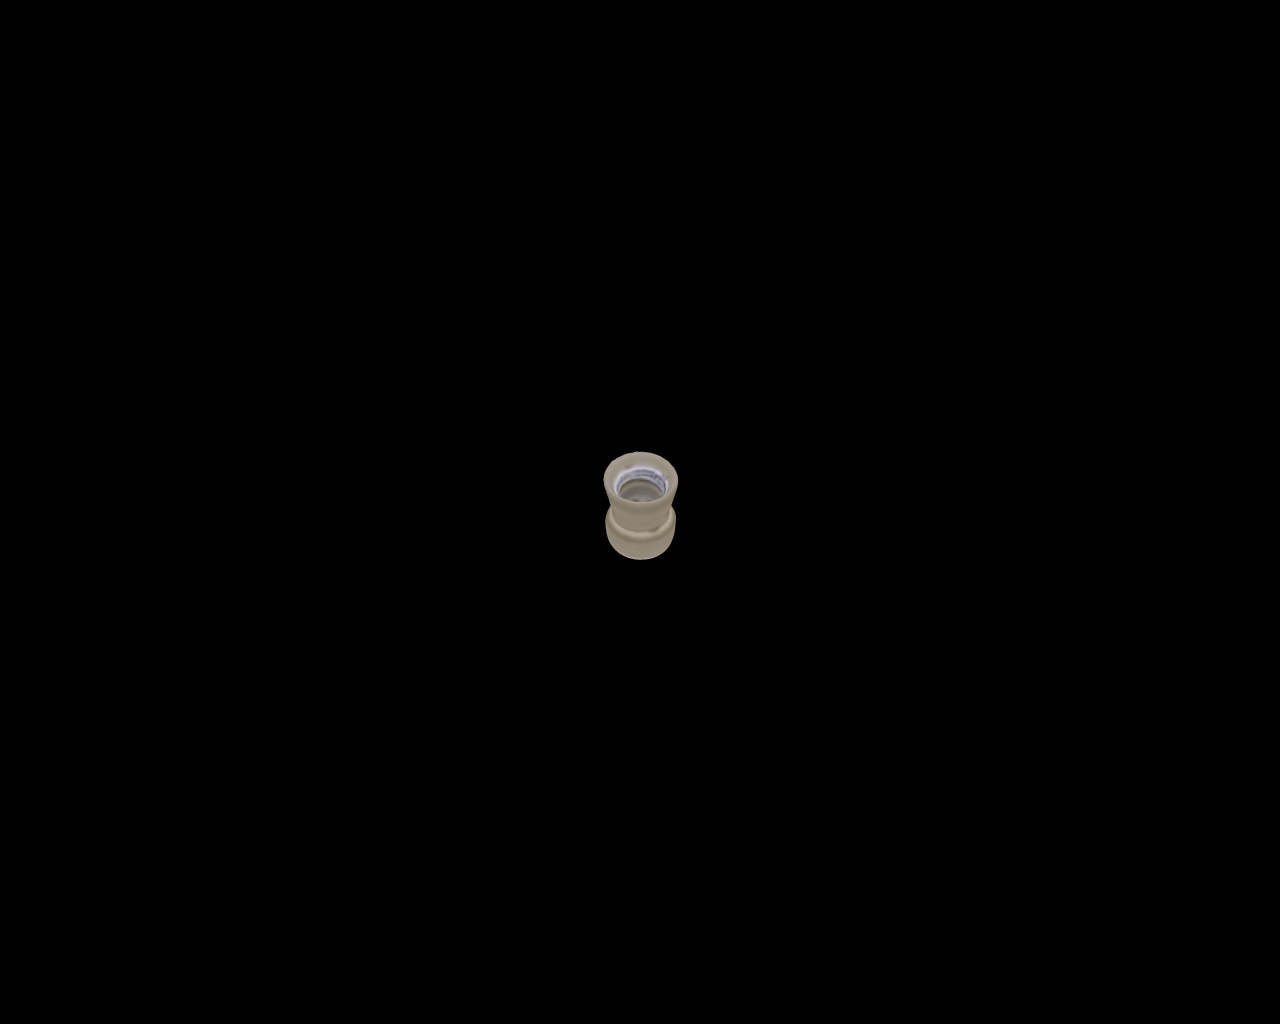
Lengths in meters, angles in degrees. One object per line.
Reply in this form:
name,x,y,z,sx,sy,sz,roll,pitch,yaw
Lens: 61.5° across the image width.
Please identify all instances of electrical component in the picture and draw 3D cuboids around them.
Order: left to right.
electrical component,0.001,-0.003,0.650,0.045,0.045,0.055,0,-42,0
